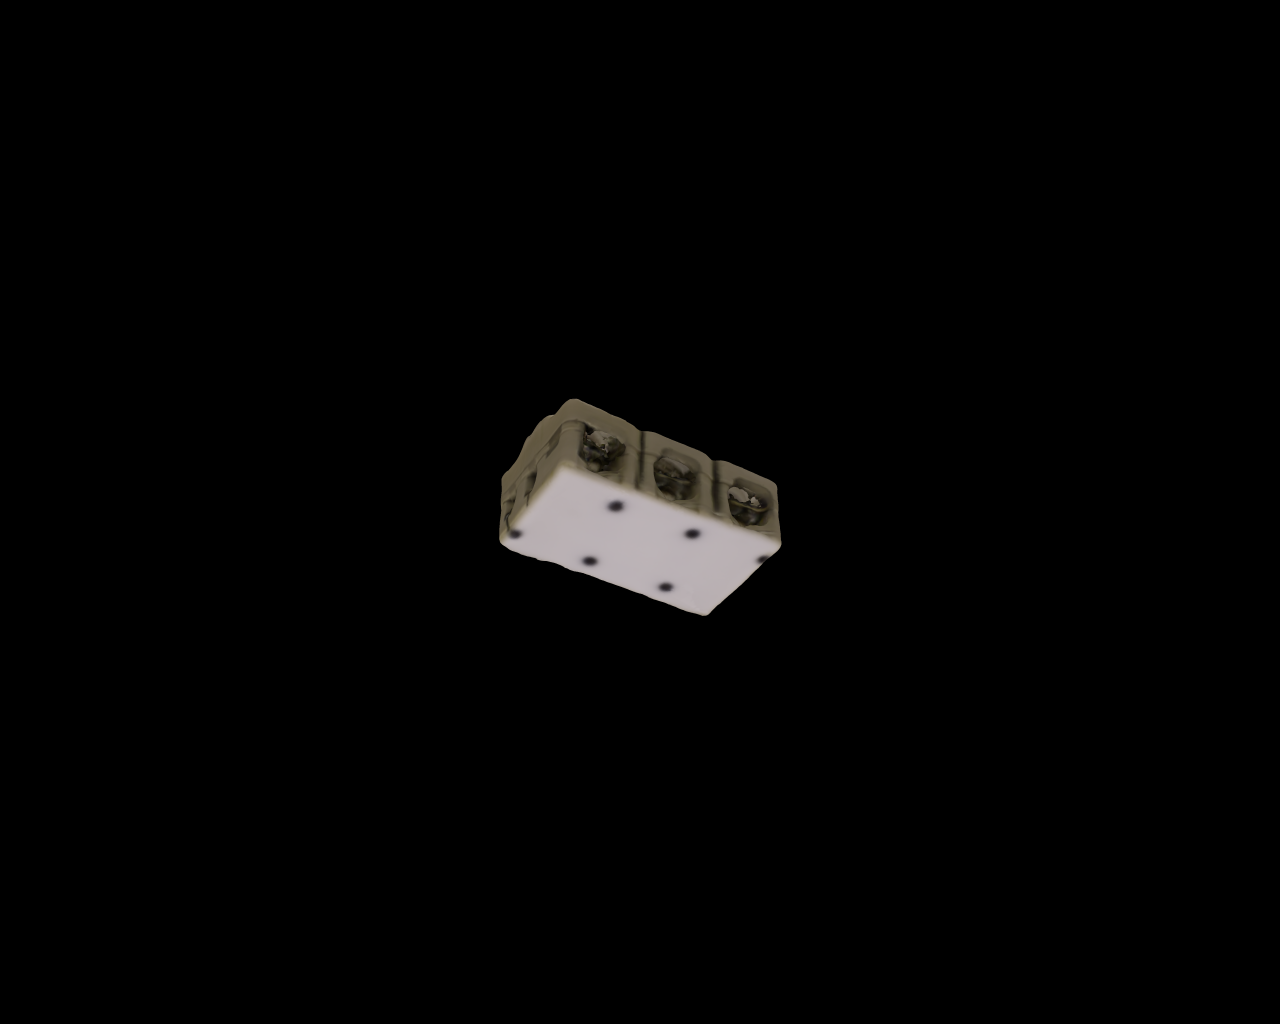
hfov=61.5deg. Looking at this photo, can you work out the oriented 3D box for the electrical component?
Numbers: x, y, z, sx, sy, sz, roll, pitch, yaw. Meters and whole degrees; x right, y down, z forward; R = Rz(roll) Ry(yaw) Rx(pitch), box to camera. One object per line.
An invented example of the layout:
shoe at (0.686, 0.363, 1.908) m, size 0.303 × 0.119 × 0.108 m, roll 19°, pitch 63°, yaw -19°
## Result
electrical component at (0.001, -0.003, 0.650) m, size 0.150 × 0.062 × 0.089 m, roll 21°, pitch -45°, yaw -24°
